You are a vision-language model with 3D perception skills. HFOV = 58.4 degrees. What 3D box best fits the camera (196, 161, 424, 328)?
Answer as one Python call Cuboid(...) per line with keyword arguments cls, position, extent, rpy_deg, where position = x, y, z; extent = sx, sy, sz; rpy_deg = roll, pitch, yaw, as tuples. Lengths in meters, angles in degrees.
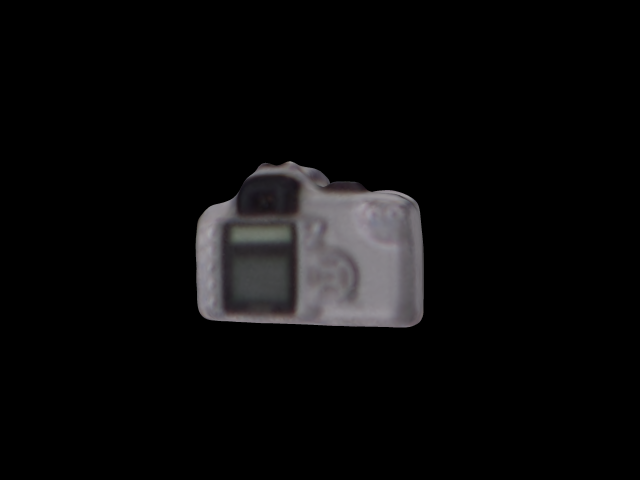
Cuboid(cls="camera", position=(0.004, 0.001, 0.400), extent=(0.143, 0.101, 0.137), rpy_deg=(0, 0, 16))
